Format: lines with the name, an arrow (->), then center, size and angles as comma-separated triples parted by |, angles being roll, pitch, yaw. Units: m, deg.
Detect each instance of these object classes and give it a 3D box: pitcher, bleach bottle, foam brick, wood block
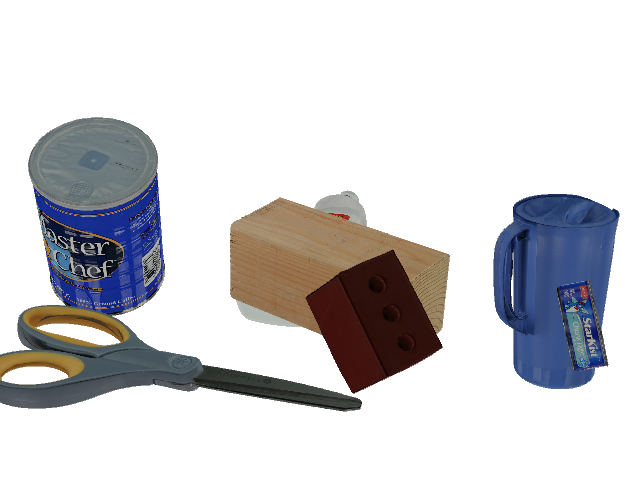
pitcher -> 0.305, 0.069, 1.399 | 0.149, 0.243, 0.145 | 5, 21, 14
bleach bottle -> -0.011, 0.009, 1.314 | 0.103, 0.068, 0.250 | 7, 33, 18
foam brick -> 0.036, 0.057, 0.733 | 0.052, 0.078, 0.051 | -22, -8, -35
wood block -> 0.015, 0.037, 1.078 | 0.206, 0.091, 0.090 | 20, 32, 30

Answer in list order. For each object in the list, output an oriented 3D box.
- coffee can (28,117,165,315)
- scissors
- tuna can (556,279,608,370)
coffee can -> -0.186, -0.019, 0.906 | 0.102, 0.103, 0.140 | 0, -42, -5
scissors -> -0.089, 0.075, 0.550 | 0.202, 0.016, 0.096 | 16, 29, 27
tuna can -> 0.254, 0.083, 1.038 | 0.034, 0.086, 0.086 | -12, -3, 13
